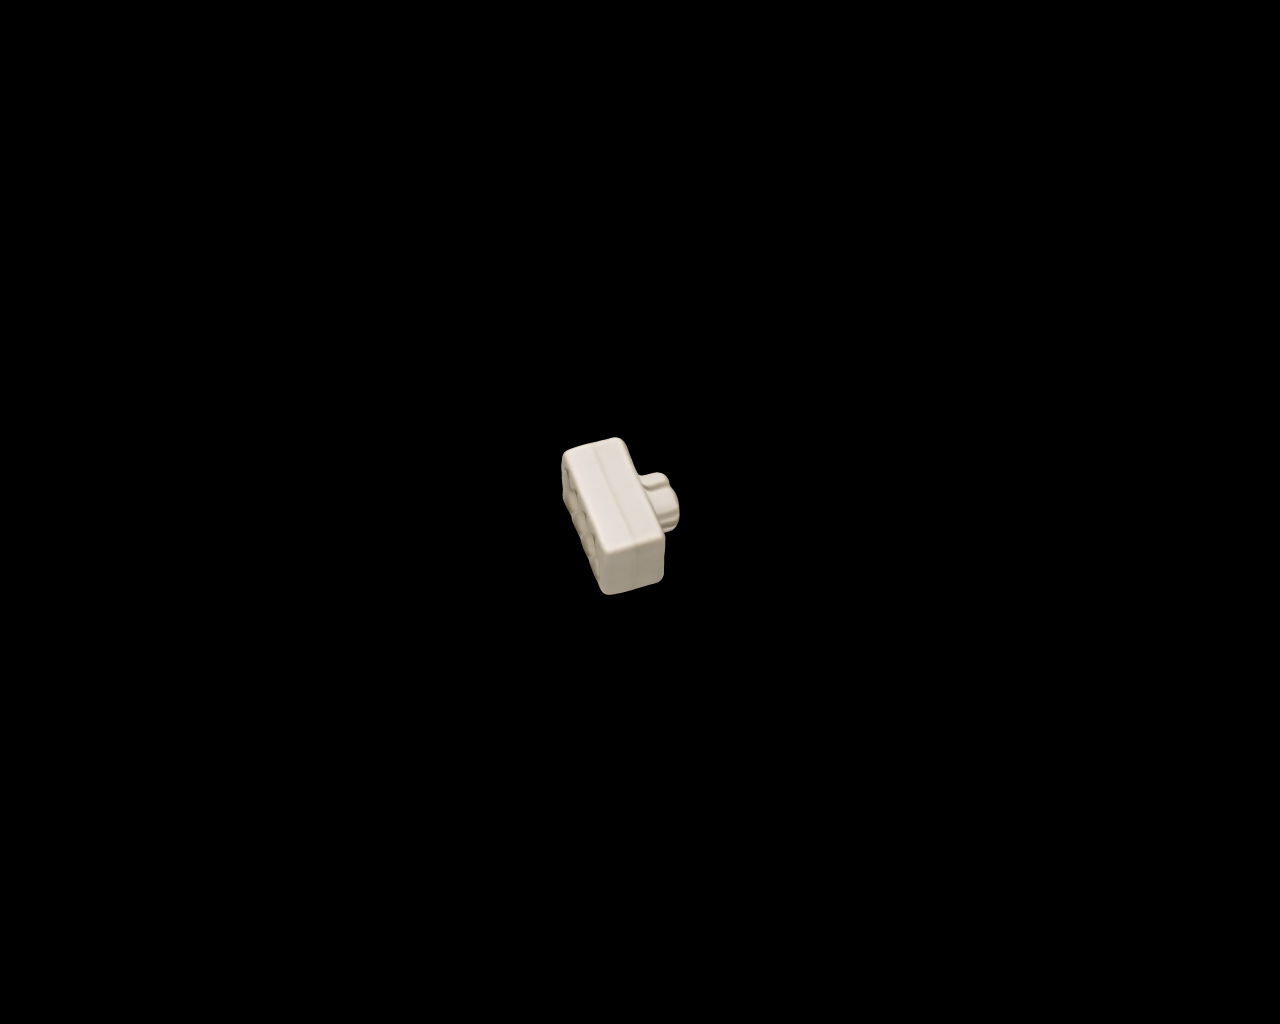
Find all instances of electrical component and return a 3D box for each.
[{"bbox_3d":[0.001,-0.003,0.650,0.076,0.083,0.047,-15,-36,-11],"label":"electrical component"}]
